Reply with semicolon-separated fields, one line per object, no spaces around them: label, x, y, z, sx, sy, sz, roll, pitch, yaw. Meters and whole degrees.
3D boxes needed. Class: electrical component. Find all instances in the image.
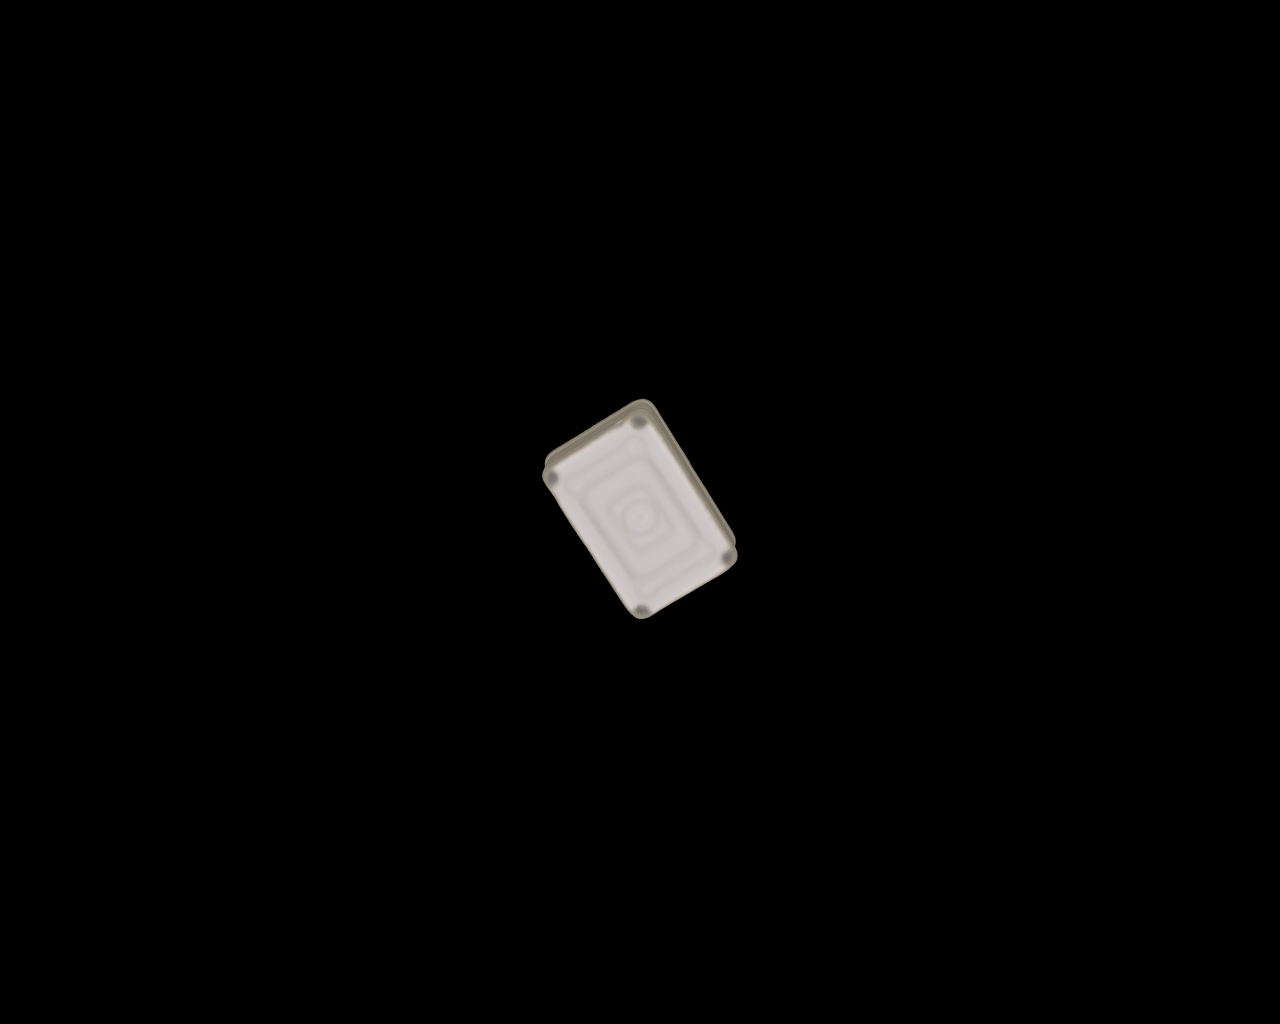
electrical component;0.001;-0.003;0.650;0.078;0.113;0.057;-31;11;7
